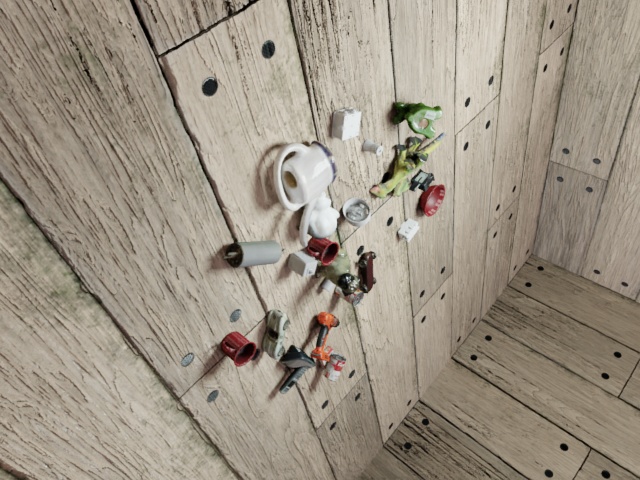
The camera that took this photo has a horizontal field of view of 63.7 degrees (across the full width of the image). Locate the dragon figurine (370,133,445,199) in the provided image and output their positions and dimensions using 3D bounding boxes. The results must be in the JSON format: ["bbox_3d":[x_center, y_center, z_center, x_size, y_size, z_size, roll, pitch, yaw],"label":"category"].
[{"bbox_3d":[0.356,-0.281,2.084,0.415,0.123,0.237,-29,153,-35],"label":"dragon figurine"}]

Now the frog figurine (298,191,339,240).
[{"bbox_3d":[0.005,-0.087,1.721,0.138,0.125,0.156,-2,129,-31],"label":"frog figurine"}]

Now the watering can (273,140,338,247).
[{"bbox_3d":[-0.038,-0.161,1.605,0.228,0.105,0.340,-40,132,-28],"label":"watering can"}]
